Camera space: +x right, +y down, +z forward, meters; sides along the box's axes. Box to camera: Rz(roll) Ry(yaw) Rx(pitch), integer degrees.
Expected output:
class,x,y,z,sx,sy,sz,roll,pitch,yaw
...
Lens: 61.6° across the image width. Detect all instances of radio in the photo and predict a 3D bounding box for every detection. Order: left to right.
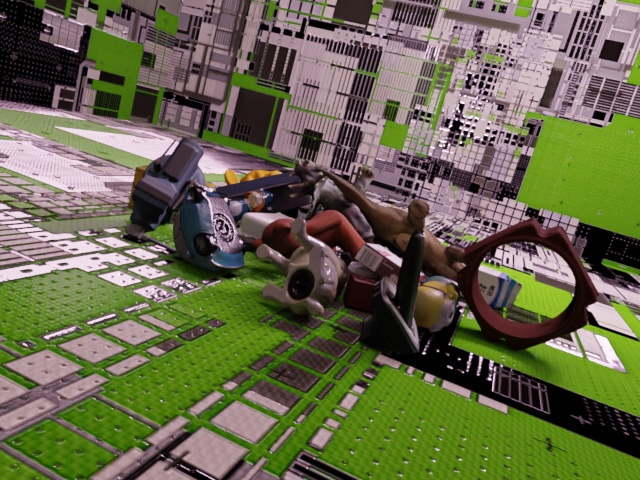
class,x,y,z,sx,sy,sz,roll,pitch,yaw
radio,-0.148,-0.110,1.354,0.230,0.073,0.131,-14,20,-19

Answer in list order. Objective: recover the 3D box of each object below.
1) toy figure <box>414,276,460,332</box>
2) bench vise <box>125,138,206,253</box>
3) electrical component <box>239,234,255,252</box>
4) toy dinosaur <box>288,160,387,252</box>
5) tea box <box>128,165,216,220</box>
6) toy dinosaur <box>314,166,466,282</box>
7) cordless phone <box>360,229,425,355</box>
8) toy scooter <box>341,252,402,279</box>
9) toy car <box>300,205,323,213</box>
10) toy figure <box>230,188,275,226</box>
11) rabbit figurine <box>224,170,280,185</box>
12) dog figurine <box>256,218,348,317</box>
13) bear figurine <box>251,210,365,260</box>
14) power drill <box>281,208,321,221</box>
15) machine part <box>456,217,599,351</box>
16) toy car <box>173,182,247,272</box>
class,x,y,z,sx,sy,sz,roll,pitch,yaw
toy figure,0.204,0.111,0.970,0.089,0.082,0.180,8,13,18
bench vise,-0.299,-0.078,1.048,0.129,0.223,0.240,18,-19,-11
electrical component,-0.158,0.007,1.115,0.063,0.021,0.094,6,16,-38
toy dinosaur,0.085,-0.033,1.292,0.404,0.192,0.131,54,-12,-11
tea box,-0.330,-0.098,1.202,0.170,0.098,0.068,18,12,2
toy dinosaur,0.177,-0.012,1.148,0.471,0.105,0.198,43,-11,-5
cordless phone,0.123,0.066,0.809,0.089,0.184,0.146,13,11,6
toy scooter,0.140,0.064,1.121,0.184,0.075,0.135,20,8,39
toy car,-0.071,-0.098,1.553,0.202,0.053,0.089,12,-31,-16
toy figure,-0.174,-0.075,1.243,0.154,0.064,0.058,-26,17,-16
rabbit figurine,-0.210,-0.149,1.574,0.162,0.121,0.173,24,31,7
dog figurine,0.004,0.073,0.884,0.190,0.121,0.172,35,35,-49
bear figurine,-0.020,0.010,1.013,0.196,0.120,0.132,-21,80,-50
power drill,0.009,-0.038,1.415,0.207,0.086,0.232,5,14,-30
machine part,0.358,0.078,0.944,0.201,0.201,0.087,-28,-2,25
toy car,-0.202,-0.011,0.919,0.103,0.161,0.109,-27,-15,23
